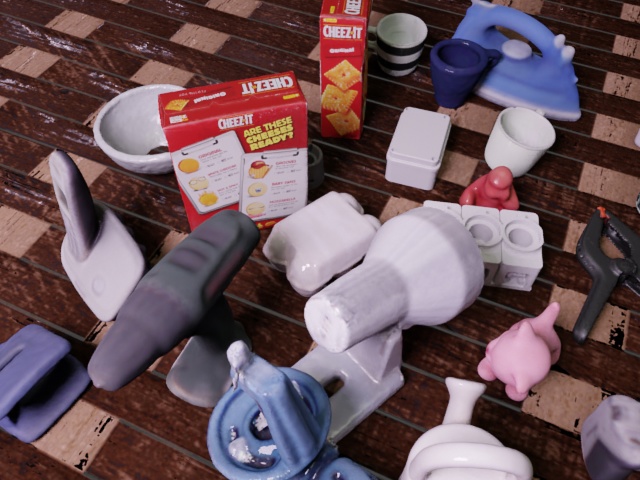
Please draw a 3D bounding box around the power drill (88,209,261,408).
[{"bbox_3d":[-0.130,0.088,0.591,0.075,0.208,0.230,19,55,13],"label":"power drill"}]

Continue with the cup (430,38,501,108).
[{"bbox_3d":[0.231,-0.267,0.934,0.118,0.095,0.091,-11,54,-9],"label":"cup"}]

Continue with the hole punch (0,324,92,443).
[{"bbox_3d":[-0.324,0.147,0.617,0.101,0.091,0.109,27,57,18],"label":"hole punch"}]

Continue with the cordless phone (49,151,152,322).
[{"bbox_3d":[-0.266,-0.004,0.673,0.094,0.185,0.147,-35,61,-24],"label":"cordless phone"}]

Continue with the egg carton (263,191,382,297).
[{"bbox_3d":[0.007,0.003,0.744,0.150,0.069,0.107,-33,60,-23],"label":"egg carton"}]

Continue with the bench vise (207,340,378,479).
[{"bbox_3d":[-0.014,0.173,0.521,0.207,0.220,0.121,17,55,12],"label":"bench vise"}]

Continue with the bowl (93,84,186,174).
[{"bbox_3d":[-0.243,-0.153,0.855,0.167,0.075,0.167,0,53,0],"label":"bowl"}]

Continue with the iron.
[{"bbox_3d":[0.327,-0.305,0.935,0.257,0.141,0.119,33,59,22],"label":"iron"}]

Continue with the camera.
[{"bbox_3d":[0.344,0.233,0.555,0.143,0.101,0.137,11,54,8],"label":"camera"}]

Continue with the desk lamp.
[{"bbox_3d":[0.056,0.087,0.590,0.203,0.214,0.117,-35,61,-24],"label":"desk lamp"}]

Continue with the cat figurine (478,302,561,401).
[{"bbox_3d":[0.226,0.119,0.628,0.067,0.118,0.128,36,61,24],"label":"cat figurine"}]

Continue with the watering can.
[{"bbox_3d":[0.123,0.210,0.511,0.101,0.194,0.172,-9,54,-7],"label":"watering can"}]

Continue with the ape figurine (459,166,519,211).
[{"bbox_3d":[0.236,-0.064,0.783,0.077,0.092,0.076,25,57,17],"label":"ape figurine"}]

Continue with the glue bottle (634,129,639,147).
[{"bbox_3d":[0.529,-0.190,0.831,0.037,0.173,0.078,-34,60,-23],"label":"glue bottle"}]
